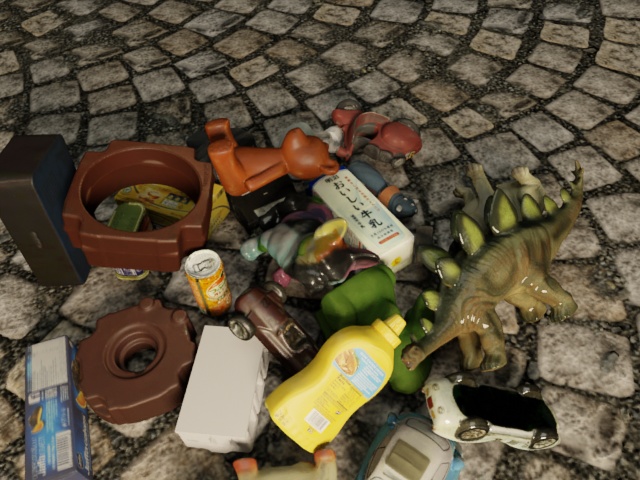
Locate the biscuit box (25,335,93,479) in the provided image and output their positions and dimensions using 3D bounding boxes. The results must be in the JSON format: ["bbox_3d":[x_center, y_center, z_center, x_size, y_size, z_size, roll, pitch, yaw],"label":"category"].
[{"bbox_3d":[-0.346,0.228,0.709,0.059,0.062,0.203,-16,52,-11],"label":"biscuit box"}]

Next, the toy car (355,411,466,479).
[{"bbox_3d":[0.099,0.266,0.626,0.109,0.102,0.162,30,56,26],"label":"toy car"}]

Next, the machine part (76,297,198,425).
[{"bbox_3d":[-0.255,0.167,0.760,0.179,0.056,0.179,-2,51,3],"label":"machine part"}]

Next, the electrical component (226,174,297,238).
[{"bbox_3d":[-0.099,-0.072,0.950,0.115,0.058,0.134,-22,52,-17],"label":"electrical component"}]

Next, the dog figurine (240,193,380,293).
[{"bbox_3d":[-0.002,-0.002,0.786,0.219,0.108,0.191,-10,37,50],"label":"dog figurine"}]

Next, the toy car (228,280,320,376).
[{"bbox_3d":[-0.033,0.142,0.717,0.202,0.053,0.089,47,44,0],"label":"toy car"}]

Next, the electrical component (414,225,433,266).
[{"bbox_3d":[0.171,0.017,0.836,0.045,0.102,0.078,5,82,13],"label":"electrical component"}]

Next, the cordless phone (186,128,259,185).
[{"bbox_3d":[-0.216,-0.162,1.032,0.184,0.088,0.146,21,54,33],"label":"cordless phone"}]

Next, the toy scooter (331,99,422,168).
[{"bbox_3d":[0.097,-0.186,1.006,0.184,0.075,0.135,24,53,3],"label":"toy scooter"}]

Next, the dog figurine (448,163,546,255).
[{"bbox_3d":[0.290,-0.010,0.861,0.172,0.121,0.190,3,64,10],"label":"dog figurine"}]

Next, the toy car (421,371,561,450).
[{"bbox_3d":[0.215,0.211,0.657,0.201,0.056,0.073,16,43,-25],"label":"toy car"}]

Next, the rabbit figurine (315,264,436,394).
[{"bbox_3d":[0.096,0.129,0.755,0.159,0.121,0.170,-28,72,-27],"label":"rabbit figurine"}]

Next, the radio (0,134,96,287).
[{"bbox_3d":[-0.419,-0.045,0.836,0.073,0.229,0.131,-1,46,-2],"label":"radio"}]

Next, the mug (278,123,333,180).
[{"bbox_3d":[-0.030,-0.181,1.017,0.110,0.080,0.107,-22,40,14],"label":"mug"}]

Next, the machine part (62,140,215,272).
[{"bbox_3d":[-0.268,-0.053,0.819,0.201,0.087,0.201,4,50,-7],"label":"machine part"}]

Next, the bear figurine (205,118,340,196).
[{"bbox_3d":[-0.076,-0.145,0.887,0.196,0.131,0.120,-16,41,1],"label":"bear figurine"}]

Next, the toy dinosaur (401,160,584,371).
[{"bbox_3d":[0.264,0.030,0.749,0.471,0.105,0.198,-29,89,-31],"label":"toy dinosaur"}]

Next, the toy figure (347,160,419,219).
[{"bbox_3d":[0.109,-0.083,0.947,0.064,0.057,0.155,-37,62,-17],"label":"toy figure"}]

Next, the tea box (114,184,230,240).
[{"bbox_3d":[-0.258,-0.063,0.943,0.170,0.068,0.098,18,53,19],"label":"tea box"}]

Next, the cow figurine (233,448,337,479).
[{"bbox_3d":[-0.068,0.316,0.608,0.195,0.085,0.127,-5,49,-7],"label":"cow figurine"}]
